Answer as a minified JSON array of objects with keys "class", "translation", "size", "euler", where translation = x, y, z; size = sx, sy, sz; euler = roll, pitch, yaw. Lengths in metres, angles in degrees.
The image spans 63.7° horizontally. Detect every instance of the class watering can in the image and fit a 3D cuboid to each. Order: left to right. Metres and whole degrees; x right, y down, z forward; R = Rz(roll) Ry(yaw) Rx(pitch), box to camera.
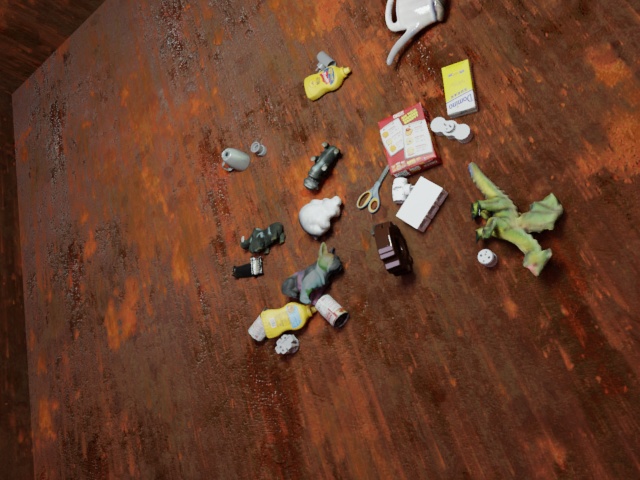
[{"class":"watering can","translation":[0.336,-0.789,1.829],"size":[0.224,0.103,0.352],"euler":[-3,74,31]}]

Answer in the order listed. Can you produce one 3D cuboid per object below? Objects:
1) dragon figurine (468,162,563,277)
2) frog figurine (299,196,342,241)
[{"class":"dragon figurine","translation":[0.568,-0.084,1.489],"size":[0.242,0.119,0.420],"euler":[-3,56,11]},{"class":"frog figurine","translation":[0.006,-0.092,1.828],"size":[0.157,0.121,0.141],"euler":[-41,39,30]}]
